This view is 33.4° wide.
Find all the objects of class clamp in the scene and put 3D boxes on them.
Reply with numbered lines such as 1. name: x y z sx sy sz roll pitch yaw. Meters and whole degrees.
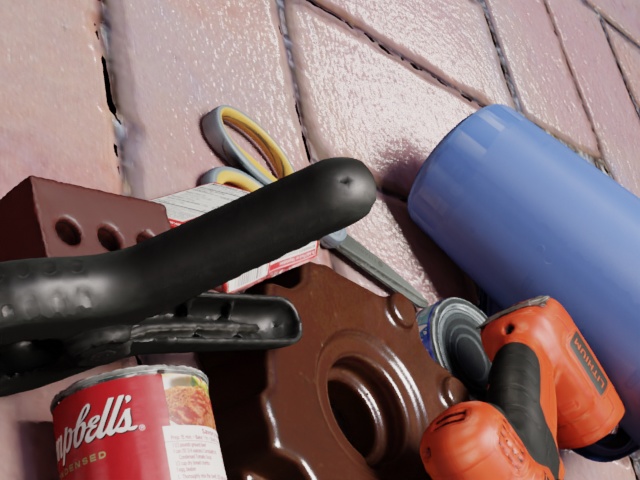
1. clamp: -0.082 0.024 0.413 0.209 0.165 0.036 -10 68 -23

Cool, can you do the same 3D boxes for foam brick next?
1. foam brick: -0.110 0.010 0.482 0.078 0.051 0.053 11 55 -48

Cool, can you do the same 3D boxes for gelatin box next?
1. gelatin box: -0.052 -0.002 0.552 0.089 0.073 0.030 -21 122 -58

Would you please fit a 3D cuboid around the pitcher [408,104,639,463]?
1. pitcher: 0.173 0.026 0.736 0.243 0.149 0.145 43 -16 21

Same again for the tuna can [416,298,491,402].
1. tuna can: 0.089 0.082 0.699 0.086 0.034 0.086 29 46 -35

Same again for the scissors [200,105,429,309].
1. scissors: -0.004 0.001 0.662 0.201 0.016 0.096 47 36 -16

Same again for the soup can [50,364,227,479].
1. soup can: -0.070 0.111 0.436 0.068 0.069 0.102 15 53 -46

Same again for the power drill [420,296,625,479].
1. power drill: 0.131 0.130 0.593 0.184 0.057 0.187 57 26 -14

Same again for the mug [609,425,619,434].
1. mug: 0.226 0.099 0.825 0.081 0.093 0.117 23 66 -48
